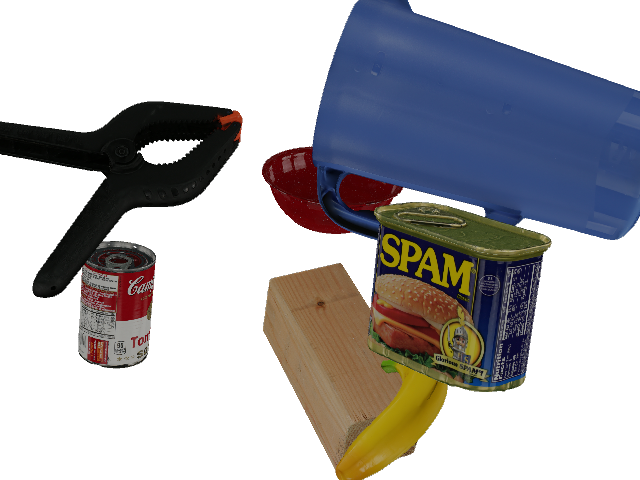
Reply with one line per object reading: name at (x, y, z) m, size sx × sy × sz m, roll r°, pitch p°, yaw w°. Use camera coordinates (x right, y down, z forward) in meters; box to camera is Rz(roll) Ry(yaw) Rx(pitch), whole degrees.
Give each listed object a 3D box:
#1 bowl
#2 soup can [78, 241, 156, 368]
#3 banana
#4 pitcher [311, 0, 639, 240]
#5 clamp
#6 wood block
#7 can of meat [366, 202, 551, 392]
bowl at (0.012, -0.052, 1.211) m, size 0.162 × 0.055 × 0.162 m, roll 5°, pitch 27°, yaw -3°
soup can at (-0.192, 0.060, 1.001) m, size 0.068 × 0.102 × 0.068 m, roll 7°, pitch 21°, yaw -3°
banana at (0.066, 0.137, 0.863) m, size 0.070 × 0.037 × 0.197 m, roll -31°, pitch 7°, yaw 22°
pitcher at (0.119, -0.075, 0.787) m, size 0.243 × 0.149 × 0.145 m, roll 18°, pitch 45°, yaw 7°
clamp at (-0.151, -0.047, 0.806) m, size 0.209 × 0.165 × 0.036 m, roll -16°, pitch -29°, yaw -19°
wood block at (0.021, 0.131, 1.130) m, size 0.090 × 0.090 × 0.206 m, roll -12°, pitch 47°, yaw -21°
can of meat at (0.074, 0.031, 0.606) m, size 0.057 × 0.084 × 0.102 m, roll -9°, pitch 21°, yaw -41°
